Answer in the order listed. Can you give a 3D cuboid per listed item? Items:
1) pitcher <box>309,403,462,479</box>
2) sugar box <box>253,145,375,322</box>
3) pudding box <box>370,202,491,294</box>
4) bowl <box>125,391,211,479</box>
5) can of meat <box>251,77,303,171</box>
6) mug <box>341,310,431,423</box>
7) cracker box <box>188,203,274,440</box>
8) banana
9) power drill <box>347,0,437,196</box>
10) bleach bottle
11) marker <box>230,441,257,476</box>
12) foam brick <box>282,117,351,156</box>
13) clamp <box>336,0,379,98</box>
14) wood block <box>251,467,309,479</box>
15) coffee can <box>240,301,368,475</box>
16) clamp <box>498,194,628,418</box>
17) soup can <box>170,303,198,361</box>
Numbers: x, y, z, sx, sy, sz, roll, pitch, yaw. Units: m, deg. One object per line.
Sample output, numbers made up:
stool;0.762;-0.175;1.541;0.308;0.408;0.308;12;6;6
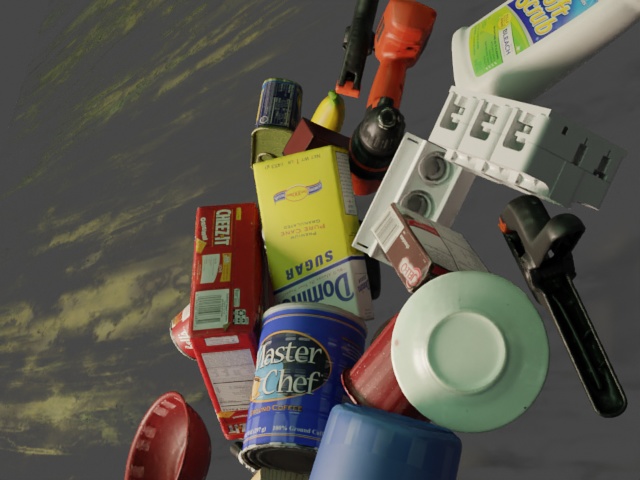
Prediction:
pitcher;0.034;0.258;0.845;0.149;0.144;0.243;5;79;60
sugar box;-0.007;0.001;1.070;0.093;0.048;0.176;-12;82;24
pudding box;0.105;0.020;0.955;0.039;0.090;0.113;-55;30;19
bowl;-0.179;0.270;1.309;0.162;0.055;0.162;-40;39;42
can of meat;-0.053;-0.142;1.350;0.102;0.057;0.084;98;179;-59
mug;0.076;0.109;0.945;0.081;0.093;0.117;-53;27;16
cracker box;-0.084;0.090;1.138;0.214;0.072;0.164;80;-173;-52
banana;-0.018;-0.105;1.289;0.037;0.069;0.198;42;119;22
power drill;0.071;-0.153;1.113;0.184;0.057;0.187;118;170;-73
bleach bottle;0.225;-0.205;0.934;0.251;0.068;0.102;-35;43;43
marker;-0.071;0.249;1.174;0.121;0.020;0.020;21;89;62
foam brick;0.005;-0.096;1.224;0.053;0.078;0.051;-59;31;20
clamp;0.045;-0.231;1.246;0.120;0.039;0.171;88;-164;-66
wood block;-0.057;0.309;1.004;0.206;0.090;0.090;-54;30;40
coffee can;-0.013;0.142;0.995;0.103;0.102;0.140;-30;44;49
clamp;0.180;0.031;0.823;0.036;0.164;0.210;-18;17;1
soup can;-0.129;0.096;1.323;0.102;0.068;0.068;-40;38;32
